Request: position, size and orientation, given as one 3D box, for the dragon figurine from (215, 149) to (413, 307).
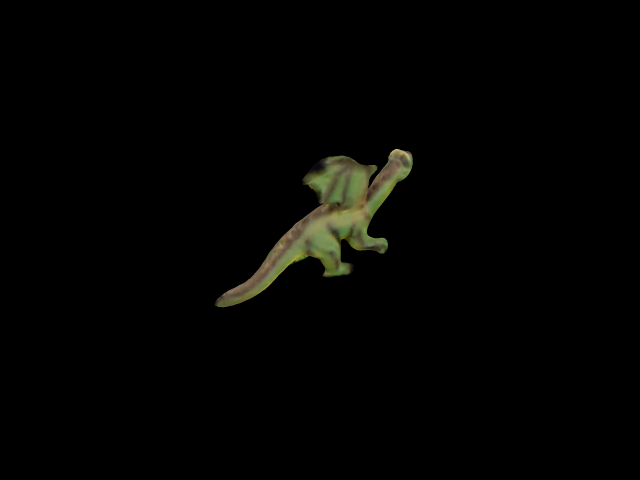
[{"bbox_3d":[0.003,-0.043,0.850,0.414,0.237,0.124,-28,51,-25],"label":"dragon figurine"}]
